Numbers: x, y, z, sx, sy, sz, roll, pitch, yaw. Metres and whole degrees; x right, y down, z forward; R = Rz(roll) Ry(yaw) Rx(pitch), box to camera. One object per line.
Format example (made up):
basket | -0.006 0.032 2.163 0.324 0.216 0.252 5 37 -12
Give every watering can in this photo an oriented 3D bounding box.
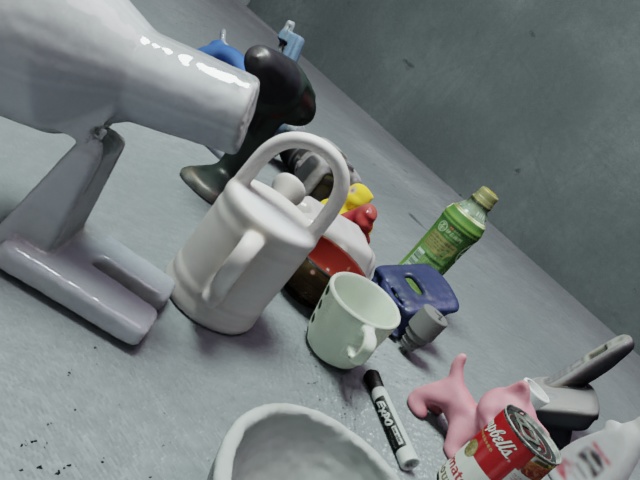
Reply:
watering can | -0.052 -0.018 0.534 0.101 0.194 0.172 29 21 -28

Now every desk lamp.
desk lamp | -0.155 -0.068 0.423 0.203 0.213 0.118 35 19 -12

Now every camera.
camera | -0.004 -0.145 1.075 0.144 0.100 0.136 12 32 -54

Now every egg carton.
egg carton | 0.007 0.003 0.799 0.151 0.069 0.107 30 21 -27

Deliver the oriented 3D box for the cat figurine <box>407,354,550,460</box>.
cat figurine | 0.180 0.185 0.629 0.067 0.117 0.127 12 33 -55

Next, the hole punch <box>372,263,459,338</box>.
hole punch | 0.128 0.081 0.814 0.101 0.091 0.108 24 24 -39

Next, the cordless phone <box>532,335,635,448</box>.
cordless phone | 0.406 0.217 0.883 0.094 0.185 0.148 42 18 9

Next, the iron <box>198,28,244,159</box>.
iron | -0.153 -0.242 0.949 0.119 0.141 0.257 17 29 -49

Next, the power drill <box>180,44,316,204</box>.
power drill | -0.087 -0.146 0.747 0.075 0.208 0.230 41 18 7

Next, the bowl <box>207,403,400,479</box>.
bowl | -0.008 0.184 0.336 0.168 0.074 0.167 35 19 -13

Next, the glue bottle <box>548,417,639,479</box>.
glue bottle | 0.368 0.264 0.716 0.037 0.173 0.078 26 22 -35

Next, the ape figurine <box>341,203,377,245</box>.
ape figurine | 0.054 -0.020 0.907 0.078 0.092 0.076 32 20 -21

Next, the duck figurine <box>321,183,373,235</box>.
duck figurine | 0.059 -0.057 1.013 0.104 0.086 0.077 39 18 -1

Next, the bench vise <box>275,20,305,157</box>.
bench vise | -0.076 -0.275 1.051 0.207 0.219 0.122 43 19 11
